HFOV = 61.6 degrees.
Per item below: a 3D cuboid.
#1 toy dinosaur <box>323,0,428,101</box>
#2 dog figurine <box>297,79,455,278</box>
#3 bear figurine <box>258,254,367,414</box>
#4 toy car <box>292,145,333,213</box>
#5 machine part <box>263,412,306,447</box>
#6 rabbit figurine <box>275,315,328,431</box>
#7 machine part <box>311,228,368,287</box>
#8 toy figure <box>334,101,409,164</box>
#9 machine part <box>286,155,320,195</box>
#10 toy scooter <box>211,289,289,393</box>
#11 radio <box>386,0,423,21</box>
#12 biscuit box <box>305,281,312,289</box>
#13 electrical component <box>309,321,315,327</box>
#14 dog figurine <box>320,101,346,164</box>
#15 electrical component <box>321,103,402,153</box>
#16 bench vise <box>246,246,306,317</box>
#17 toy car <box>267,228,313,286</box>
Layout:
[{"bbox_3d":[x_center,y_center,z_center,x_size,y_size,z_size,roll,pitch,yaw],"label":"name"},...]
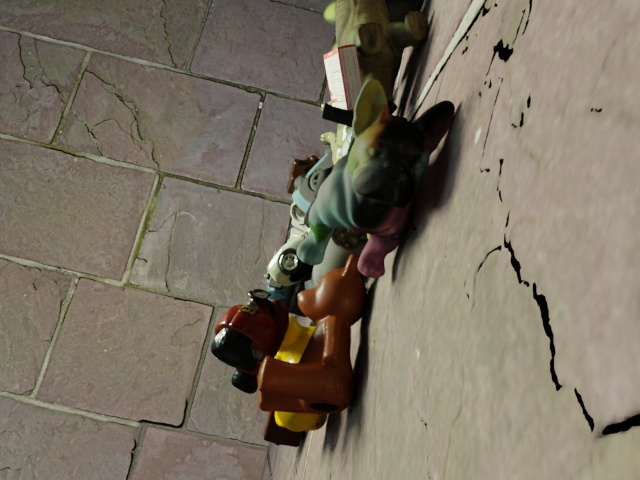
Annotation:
[{"bbox_3d":[0.077,-0.291,0.818,0.198,0.105,0.471,163,105,-75],"label":"toy dinosaur"},{"bbox_3d":[0.058,-0.072,0.567,0.192,0.108,0.219,-76,6,-48],"label":"dog figurine"},{"bbox_3d":[-0.005,0.117,0.694,0.120,0.132,0.196,100,175,-60],"label":"bear figurine"},{"bbox_3d":[0.029,-0.111,1.101,0.161,0.109,0.102,-51,-32,4],"label":"toy car"},{"bbox_3d":[-0.058,0.325,1.173,0.201,0.087,0.200,-79,3,-58],"label":"machine part"},{"bbox_3d":[-0.032,0.217,0.807,0.173,0.122,0.162,-84,3,-61],"label":"rabbit figurine"},{"bbox_3d":[0.034,0.024,0.803,0.243,0.079,0.079,110,173,-58],"label":"machine part"},{"bbox_3d":[0.058,-0.109,0.763,0.180,0.089,0.082,111,163,-45],"label":"toy figure"},{"bbox_3d":[0.000,-0.148,1.384,0.179,0.179,0.056,-80,7,-51],"label":"machine part"},{"bbox_3d":[-0.086,0.122,0.732,0.183,0.075,0.135,89,-156,-58],"label":"toy scooter"},{"bbox_3d":[0.143,-0.461,0.947,0.131,0.073,0.229,107,176,-63],"label":"radio"},{"bbox_3d":[0.008,0.093,1.017,0.202,0.059,0.062,120,139,-79],"label":"biscuit box"},{"bbox_3d":[0.013,0.148,0.914,0.078,0.045,0.102,-31,-17,-26],"label":"electrical component"},{"bbox_3d":[0.067,-0.161,0.945,0.172,0.121,0.191,91,176,-48],"label":"dog figurine"},{"bbox_3d":[0.056,-0.126,0.654,0.075,0.119,0.047,122,165,-75],"label":"electrical component"},{"bbox_3d":[-0.065,0.134,1.172,0.240,0.129,0.223,36,-125,-65],"label":"bench vise"},{"bbox_3d":[-0.002,-0.003,0.888,0.201,0.056,0.073,-47,-27,6],"label":"toy car"}]
